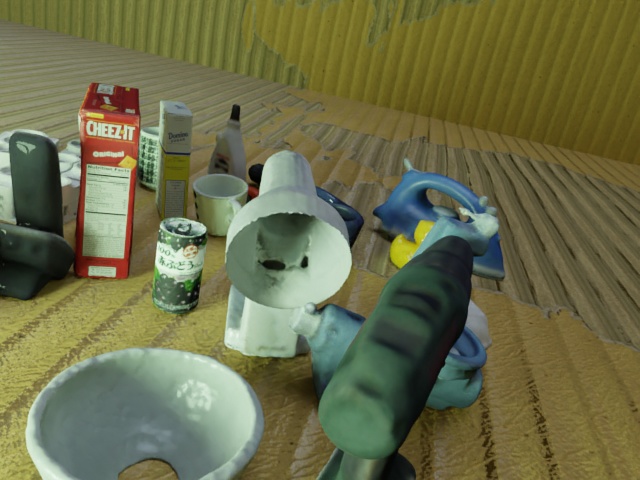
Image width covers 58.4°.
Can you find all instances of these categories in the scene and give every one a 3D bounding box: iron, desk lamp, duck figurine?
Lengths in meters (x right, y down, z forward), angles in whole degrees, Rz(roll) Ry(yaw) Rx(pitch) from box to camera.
[{"bbox_3d":[0.228,-0.044,1.015,0.257,0.141,0.119,27,26,31],"label":"iron"},{"bbox_3d":[-0.046,0.021,0.620,0.118,0.213,0.203,8,23,-11],"label":"desk lamp"},{"bbox_3d":[0.167,0.008,0.932,0.104,0.086,0.078,28,27,34],"label":"duck figurine"}]

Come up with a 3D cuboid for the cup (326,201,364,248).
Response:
[{"bbox_3d":[0.008,0.003,0.850,0.091,0.095,0.118,20,23,18],"label":"cup"}]

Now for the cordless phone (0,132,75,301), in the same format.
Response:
[{"bbox_3d":[-0.355,-0.039,0.641,0.147,0.185,0.094,10,22,-6],"label":"cordless phone"}]

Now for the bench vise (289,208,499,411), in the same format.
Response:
[{"bbox_3d":[0.085,0.073,0.556,0.208,0.220,0.121,0,25,-28],"label":"bench vise"}]

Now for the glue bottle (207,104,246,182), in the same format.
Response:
[{"bbox_3d":[-0.167,-0.166,1.061,0.078,0.173,0.037,23,25,25],"label":"glue bottle"}]

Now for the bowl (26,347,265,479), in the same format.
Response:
[{"bbox_3d":[-0.129,0.157,0.435,0.167,0.075,0.167,11,22,-4],"label":"bowl"}]

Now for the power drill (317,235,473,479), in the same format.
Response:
[{"bbox_3d":[0.058,0.117,0.451,0.075,0.208,0.230,19,23,17],"label":"power drill"}]

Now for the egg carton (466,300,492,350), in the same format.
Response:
[{"bbox_3d":[0.142,0.098,0.725,0.107,0.069,0.150,5,23,-18],"label":"egg carton"}]

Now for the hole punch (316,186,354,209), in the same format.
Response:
[{"bbox_3d":[0.004,-0.057,0.998,0.108,0.091,0.101,25,25,29],"label":"hole punch"}]
